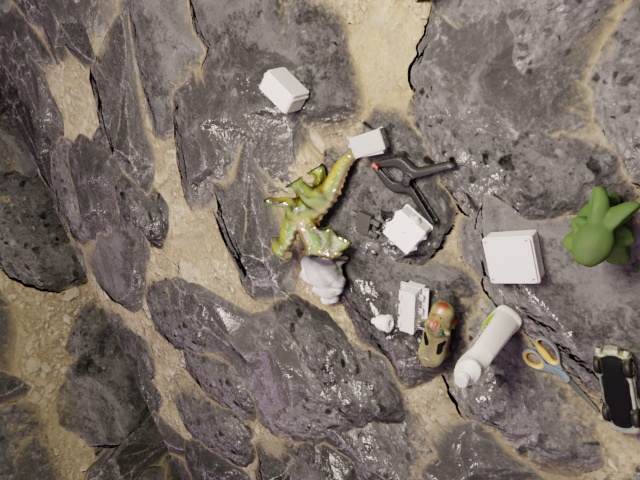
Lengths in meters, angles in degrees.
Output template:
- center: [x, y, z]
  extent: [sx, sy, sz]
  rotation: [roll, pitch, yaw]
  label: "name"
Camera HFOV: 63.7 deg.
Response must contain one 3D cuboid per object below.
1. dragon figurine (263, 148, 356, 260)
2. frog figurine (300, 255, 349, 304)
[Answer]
- center: [0.004, -0.070, 1.382]
  extent: [0.406, 0.123, 0.242]
  rotation: [-27, 92, 27]
  label: "dragon figurine"
- center: [0.007, 0.111, 1.464]
  extent: [0.137, 0.124, 0.157]
  rotation: [12, 105, 13]
  label: "frog figurine"
